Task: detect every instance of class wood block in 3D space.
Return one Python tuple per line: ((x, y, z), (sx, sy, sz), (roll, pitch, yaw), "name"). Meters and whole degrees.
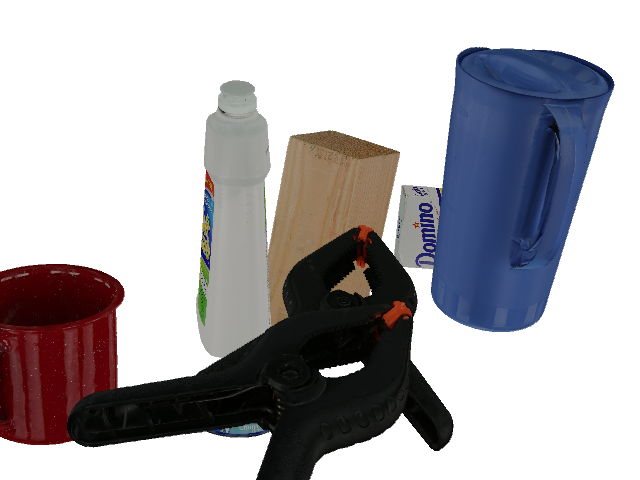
((0.007, -0.005, 1.141), (0.090, 0.206, 0.090), (21, 20, 28), "wood block")

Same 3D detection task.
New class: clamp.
((0.024, 0.060, 0.723), (0.165, 0.036, 0.209), (13, 36, 13), "clamp")
((-0.012, 0.080, 0.476), (0.171, 0.039, 0.120), (-23, 48, -29), "clamp")

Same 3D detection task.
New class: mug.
((-0.169, 0.073, 0.633), (0.093, 0.081, 0.117), (12, 23, 22), "mug")

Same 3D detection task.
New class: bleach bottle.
((-0.074, -0.022, 0.925), (0.068, 0.251, 0.102), (-3, 35, -9), "bleach bottle")

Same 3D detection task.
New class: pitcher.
((0.170, -0.039, 0.942), (0.145, 0.243, 0.149), (22, 32, 27), "pitcher")

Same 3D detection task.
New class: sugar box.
((0.179, -0.011, 1.256), (0.176, 0.093, 0.048), (2, 22, -3), "sugar box")

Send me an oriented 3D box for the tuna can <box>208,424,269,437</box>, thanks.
((-0.081, 0.161, 1.044), (0.086, 0.034, 0.086), (3, 14, -1), "tuna can")
